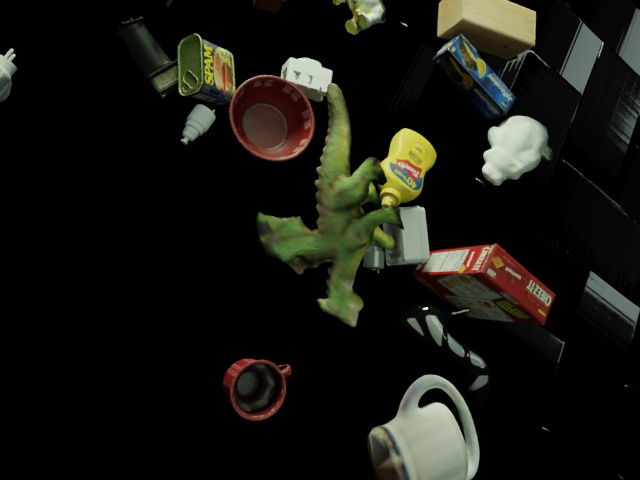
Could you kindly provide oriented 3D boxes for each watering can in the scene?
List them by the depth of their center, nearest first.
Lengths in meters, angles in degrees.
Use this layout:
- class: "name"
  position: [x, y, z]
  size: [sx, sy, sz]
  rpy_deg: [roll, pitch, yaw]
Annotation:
- class: "watering can"
  position: [0.209, 0.433, 0.947]
  size: [0.225, 0.103, 0.349]
  rpy_deg: [-12, 86, -24]

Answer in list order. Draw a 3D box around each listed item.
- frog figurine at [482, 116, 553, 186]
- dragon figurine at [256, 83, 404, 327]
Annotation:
- class: "frog figurine"
  position: [0.419, -0.200, 1.139]
  size: [0.160, 0.120, 0.140]
  rpy_deg: [-26, 61, -16]
- class: "dragon figurine"
  position: [0.003, -0.046, 0.916]
  size: [0.243, 0.122, 0.410]
  rpy_deg: [-23, 92, -4]
